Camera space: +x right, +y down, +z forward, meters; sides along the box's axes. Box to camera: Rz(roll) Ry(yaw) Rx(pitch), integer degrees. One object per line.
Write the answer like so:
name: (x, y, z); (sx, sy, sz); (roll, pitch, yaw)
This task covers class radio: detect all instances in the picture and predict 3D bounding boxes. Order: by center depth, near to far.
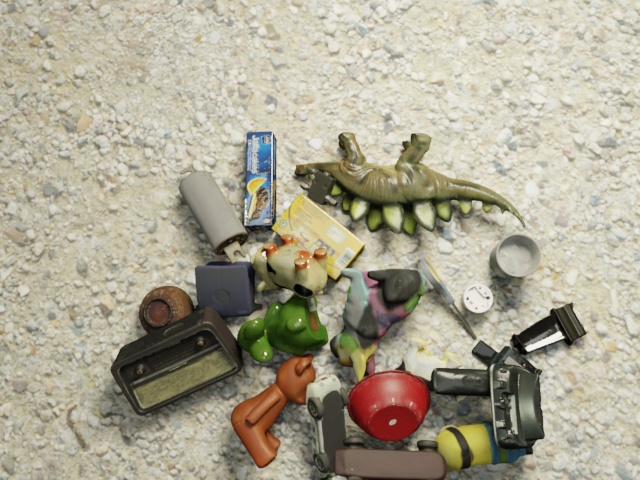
radio: (-0.281, 0.235, 1.057); (0.230, 0.073, 0.131); (-25, 110, 1)

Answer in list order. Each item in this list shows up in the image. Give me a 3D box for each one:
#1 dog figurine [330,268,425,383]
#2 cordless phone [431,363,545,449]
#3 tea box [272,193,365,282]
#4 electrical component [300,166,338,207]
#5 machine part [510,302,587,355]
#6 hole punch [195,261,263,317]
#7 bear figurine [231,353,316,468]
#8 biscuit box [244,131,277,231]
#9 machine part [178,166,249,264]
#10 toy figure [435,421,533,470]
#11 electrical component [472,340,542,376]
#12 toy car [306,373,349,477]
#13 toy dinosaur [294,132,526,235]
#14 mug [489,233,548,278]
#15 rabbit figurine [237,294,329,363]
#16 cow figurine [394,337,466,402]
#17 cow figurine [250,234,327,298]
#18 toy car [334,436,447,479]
dog figurine: (0.110, 0.163, 1.036); (0.192, 0.108, 0.219); (-1, 87, 24)
cordless phone: (0.292, 0.292, 0.955); (0.184, 0.088, 0.146); (2, 71, 3)
tea box: (-0.002, -0.003, 1.091); (0.170, 0.068, 0.098); (40, 86, 10)
electrical component: (0.004, -0.106, 1.075); (0.094, 0.021, 0.063); (33, 108, 28)
machine part: (0.442, 0.180, 1.043); (0.139, 0.039, 0.084); (-22, 86, 0)
hole punch: (-0.191, 0.099, 1.087); (0.142, 0.092, 0.115); (-1, 86, 1)
bear figurine: (-0.069, 0.316, 1.033); (0.196, 0.120, 0.132); (-36, 85, -6)
biscuit box: (-0.122, -0.123, 1.121); (0.059, 0.063, 0.202); (-1, 83, 4)
machine part: (-0.219, -0.057, 1.101); (0.079, 0.079, 0.243); (-33, 70, 0)
toy figure: (0.304, 0.379, 1.002); (0.180, 0.089, 0.082); (-6, 74, 6)
electrical component: (0.355, 0.240, 1.038); (0.119, 0.047, 0.075); (41, 87, 7)
toy car: (0.017, 0.353, 1.018); (0.073, 0.056, 0.201); (-15, 107, -32)
toy dinosaur: (0.170, -0.109, 1.078); (0.472, 0.105, 0.198); (5, 90, 15)
mug: (0.376, 0.028, 1.034); (0.109, 0.107, 0.081); (-33, 82, -4)
rabbit figurine: (-0.088, 0.186, 1.046); (0.170, 0.159, 0.121); (-20, 91, 17)
cow figurine: (0.233, 0.262, 1.035); (0.167, 0.068, 0.098); (27, 91, 11)
cow figurine: (-0.064, 0.059, 1.038); (0.085, 0.195, 0.127); (-26, 120, -36)
toy car: (0.125, 0.402, 0.961); (0.202, 0.053, 0.089); (2, 60, -3)
